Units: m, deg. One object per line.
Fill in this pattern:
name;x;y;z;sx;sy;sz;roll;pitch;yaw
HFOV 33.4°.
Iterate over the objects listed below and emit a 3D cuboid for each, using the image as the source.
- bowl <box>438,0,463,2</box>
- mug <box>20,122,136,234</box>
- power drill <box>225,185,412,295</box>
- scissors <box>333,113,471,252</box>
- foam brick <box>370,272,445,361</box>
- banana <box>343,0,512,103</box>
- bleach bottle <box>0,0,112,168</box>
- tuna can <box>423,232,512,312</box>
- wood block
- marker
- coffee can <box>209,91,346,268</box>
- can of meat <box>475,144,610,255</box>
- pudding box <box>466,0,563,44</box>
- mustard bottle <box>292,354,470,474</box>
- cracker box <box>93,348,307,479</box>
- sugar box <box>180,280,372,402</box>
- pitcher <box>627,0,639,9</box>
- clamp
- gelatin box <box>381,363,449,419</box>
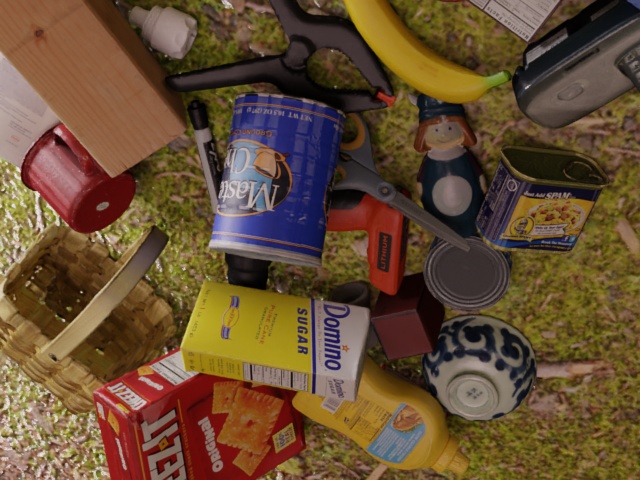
bowl;0.097;-0.276;0.876;0.162;0.055;0.162;10;110;29
mug;-0.239;-0.067;1.065;0.081;0.093;0.117;44;153;23
power drill;-0.007;0.001;1.078;0.188;0.057;0.184;10;119;10
scissors;0.062;-0.065;1.007;0.202;0.016;0.096;20;80;12
foam brick;0.089;0.076;1.079;0.053;0.078;0.051;-14;113;24
banana;0.080;-0.180;0.954;0.198;0.037;0.070;40;121;11
bleach bottle;-0.257;-0.189;1.046;0.102;0.068;0.251;34;118;-10
tuna can;0.148;0.026;1.061;0.086;0.033;0.086;7;118;12
wood block;-0.218;-0.170;0.972;0.091;0.090;0.206;-31;126;8
marker;-0.113;-0.084;1.084;0.020;0.020;0.121;-3;116;17
coffee can;-0.038;-0.053;0.960;0.103;0.102;0.140;9;86;11
can of meat;0.202;-0.035;0.985;0.102;0.057;0.084;4;125;-20
pudding box;0.177;-0.239;0.911;0.090;0.039;0.114;34;123;-4
mustard bottle;0.072;0.186;1.116;0.191;0.058;0.096;33;120;1
cracker box;-0.118;0.192;1.122;0.072;0.213;0.164;23;128;43
sugar box;-0.041;0.099;1.062;0.176;0.093;0.048;7;139;9
pitcher;0.316;-0.214;0.820;0.242;0.145;0.149;32;103;-9
clamp;-0.030;-0.168;0.994;0.210;0.036;0.165;32;106;-9
gelatin box;0.085;0.188;1.166;0.089;0.030;0.073;31;120;-2
